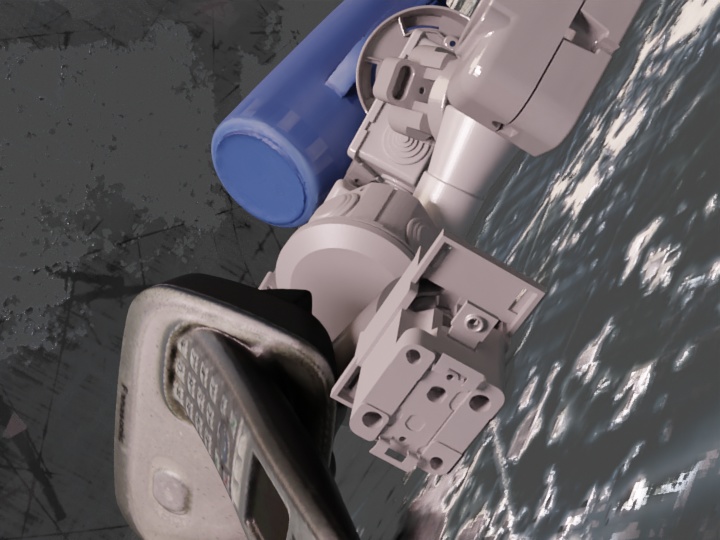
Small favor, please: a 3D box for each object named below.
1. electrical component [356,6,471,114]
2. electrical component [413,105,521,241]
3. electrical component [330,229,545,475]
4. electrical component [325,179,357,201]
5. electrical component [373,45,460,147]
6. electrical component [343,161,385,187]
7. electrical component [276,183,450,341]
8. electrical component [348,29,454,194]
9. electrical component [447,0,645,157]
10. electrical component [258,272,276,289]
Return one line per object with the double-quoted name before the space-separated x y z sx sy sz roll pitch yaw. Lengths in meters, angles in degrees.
"electrical component" 0.047 -0.136 0.763 0.099 0.099 0.064 -59 0 4
"electrical component" 0.050 -0.047 0.556 0.065 0.044 0.044 -64 5 8
"electrical component" 0.025 0.032 0.375 0.081 0.042 0.063 -57 8 29
"electrical component" -0.013 -0.011 0.803 0.096 0.062 0.061 -59 6 8
"electrical component" 0.055 -0.094 0.606 0.057 0.078 0.058 31 102 60
"electrical component" 0.027 -0.081 0.832 0.058 0.057 0.078 -62 6 -15
"electrical component" 0.003 0.000 0.536 0.080 0.080 0.051 -55 3 41
"electrical component" 0.043 -0.093 0.686 0.099 0.048 0.100 -61 -15 1
"electrical component" 0.083 -0.108 0.491 0.095 0.059 0.054 -60 6 -6
"electrical component" -0.062 0.029 0.996 0.076 0.066 0.047 -56 7 37
